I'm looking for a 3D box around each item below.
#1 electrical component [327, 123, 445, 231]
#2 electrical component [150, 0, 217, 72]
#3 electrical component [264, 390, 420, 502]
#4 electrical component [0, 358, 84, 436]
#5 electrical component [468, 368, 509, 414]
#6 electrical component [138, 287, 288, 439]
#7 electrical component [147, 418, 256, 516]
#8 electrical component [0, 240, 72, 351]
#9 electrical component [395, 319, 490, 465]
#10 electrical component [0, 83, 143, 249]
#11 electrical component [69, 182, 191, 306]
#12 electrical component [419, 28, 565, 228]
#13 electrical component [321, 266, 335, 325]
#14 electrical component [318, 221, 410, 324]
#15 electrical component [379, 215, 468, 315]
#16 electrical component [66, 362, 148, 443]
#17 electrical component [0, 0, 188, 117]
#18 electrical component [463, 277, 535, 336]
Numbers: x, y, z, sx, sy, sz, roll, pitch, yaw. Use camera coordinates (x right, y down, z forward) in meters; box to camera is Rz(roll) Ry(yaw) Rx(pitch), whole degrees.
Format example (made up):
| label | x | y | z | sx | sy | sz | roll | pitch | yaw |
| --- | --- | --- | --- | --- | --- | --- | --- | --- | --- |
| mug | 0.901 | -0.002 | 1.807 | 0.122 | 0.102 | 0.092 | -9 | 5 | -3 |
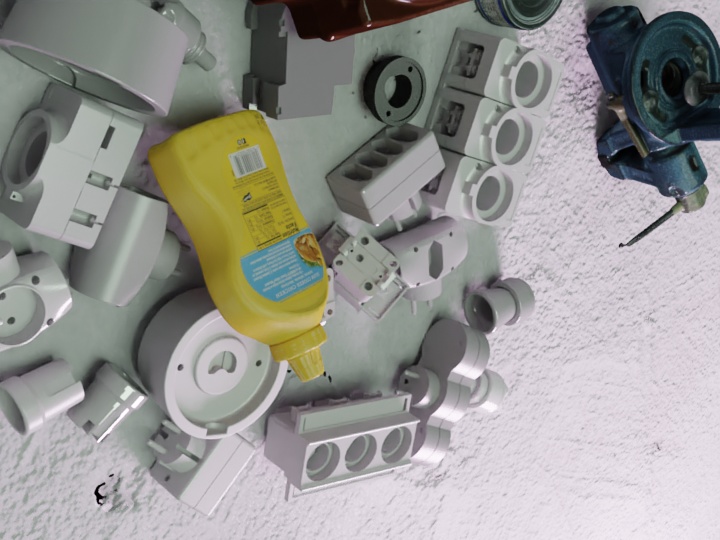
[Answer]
| label | x | y | z | sx | sy | sz | roll | pitch | yaw |
| --- | --- | --- | --- | --- | --- | --- | --- | --- | --- |
| electrical component | 0.028 | -0.066 | 0.883 | 0.083 | 0.047 | 0.075 | -41 | 131 | -20 |
| electrical component | -0.120 | -0.155 | 0.722 | 0.035 | 0.035 | 0.061 | -57 | 136 | -6 |
| electrical component | -0.017 | 0.145 | 0.925 | 0.121 | 0.063 | 0.078 | -5 | 111 | -40 |
| electrical component | -0.219 | 0.086 | 0.738 | 0.046 | 0.040 | 0.040 | -29 | 125 | -36 |
| electrical component | 0.111 | 0.113 | 1.038 | 0.062 | 0.043 | 0.043 | 26 | 90 | -43 |
| electrical component | -0.114 | 0.065 | 0.805 | 0.108 | 0.060 | 0.108 | -18 | 120 | -35 |
| electrical component | -0.133 | 0.140 | 0.831 | 0.065 | 0.047 | 0.077 | -54 | 134 | -9 |
| electrical component | -0.234 | 0.007 | 0.686 | 0.077 | 0.044 | 0.079 | -29 | 125 | -29 |
| electrical component | 0.060 | 0.109 | 0.985 | 0.074 | 0.052 | 0.138 | 22 | 93 | -45 |
| electrical component | -0.189 | -0.068 | 0.688 | 0.056 | 0.050 | 0.089 | 21 | 94 | -45 |
| electrical component | -0.153 | -0.015 | 0.748 | 0.079 | 0.044 | 0.077 | 18 | 96 | -44 |
| electrical component | 0.110 | -0.119 | 0.922 | 0.089 | 0.062 | 0.150 | 10 | 101 | -43 |
| electrical component | -0.053 | 0.013 | 0.835 | 0.042 | 0.064 | 0.081 | -21 | 122 | -34 |
| electrical component | 0.000 | 0.000 | 0.867 | 0.081 | 0.064 | 0.042 | 41 | 77 | -2 |
| electrical component | 0.052 | 0.001 | 0.936 | 0.077 | 0.043 | 0.079 | -23 | 122 | -32 |
| electrical component | -0.183 | 0.096 | 0.774 | 0.046 | 0.040 | 0.040 | -48 | 133 | -7 |
| electrical component | -0.156 | -0.142 | 0.649 | 0.108 | 0.108 | 0.060 | 25 | 84 | -45 |
| electrical component | 0.133 | 0.034 | 1.021 | 0.055 | 0.045 | 0.045 | -18 | 119 | -35 |
